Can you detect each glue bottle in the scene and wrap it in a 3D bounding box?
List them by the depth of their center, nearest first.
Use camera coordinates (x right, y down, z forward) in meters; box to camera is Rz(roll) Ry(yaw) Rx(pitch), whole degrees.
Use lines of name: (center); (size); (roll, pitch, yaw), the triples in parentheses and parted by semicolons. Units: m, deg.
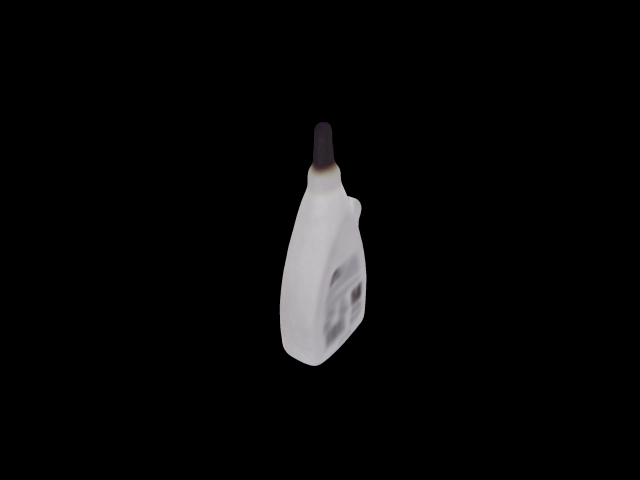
glue bottle: (0.004, 0.001, 0.400); (0.037, 0.173, 0.078); (19, 36, 29)
